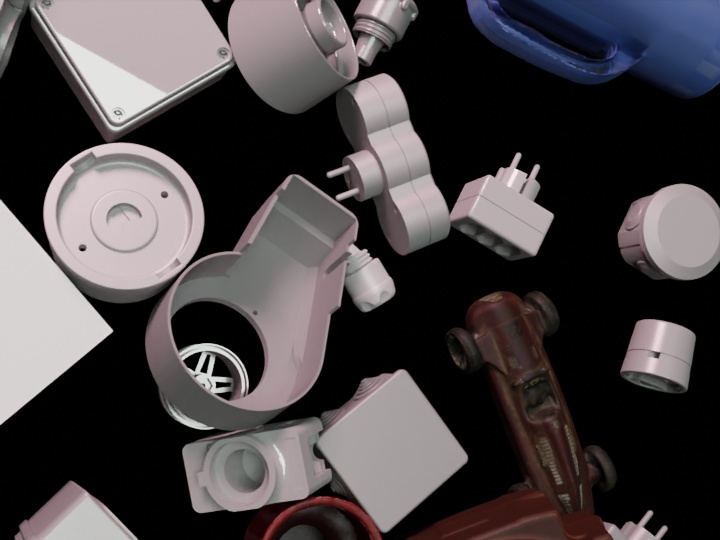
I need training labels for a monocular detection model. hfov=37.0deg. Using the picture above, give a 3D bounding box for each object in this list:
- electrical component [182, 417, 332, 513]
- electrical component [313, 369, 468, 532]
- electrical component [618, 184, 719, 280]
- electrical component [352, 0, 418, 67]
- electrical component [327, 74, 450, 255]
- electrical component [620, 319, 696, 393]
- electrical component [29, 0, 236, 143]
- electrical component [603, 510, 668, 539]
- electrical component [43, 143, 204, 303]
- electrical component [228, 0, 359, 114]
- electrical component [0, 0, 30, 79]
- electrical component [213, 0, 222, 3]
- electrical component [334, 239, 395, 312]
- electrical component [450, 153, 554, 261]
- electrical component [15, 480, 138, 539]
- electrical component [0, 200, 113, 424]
[{"bbox_3d":[-0.074,0.138,0.762,0.089,0.056,0.050,-12,88,18],"label":"electrical component"},{"bbox_3d":[0.018,0.136,0.818,0.100,0.048,0.099,-38,97,-17],"label":"electrical component"},{"bbox_3d":[0.264,-0.030,0.912,0.080,0.051,0.080,2,85,-18],"label":"electrical component"},{"bbox_3d":[0.014,-0.192,0.850,0.048,0.048,0.062,28,84,-14],"label":"electrical component"},{"bbox_3d":[0.011,-0.076,0.833,0.074,0.052,0.138,-22,92,-18],"label":"electrical component"},{"bbox_3d":[0.250,0.072,0.898,0.055,0.055,0.047,22,75,-15],"label":"electrical component"},{"bbox_3d":[-0.165,-0.166,0.782,0.109,0.056,0.108,-34,96,-18],"label":"electrical component"},{"bbox_3d":[0.222,0.231,0.877,0.083,0.047,0.075,46,74,-9],"label":"electrical component"},{"bbox_3d":[-0.169,-0.028,0.763,0.108,0.060,0.108,5,70,-15],"label":"electrical component"},{"bbox_3d":[-0.047,-0.172,0.806,0.064,0.099,0.099,-23,93,22],"label":"electrical component"},{"bbox_3d":[-0.255,-0.209,0.739,0.062,0.089,0.150,20,79,-15],"label":"electrical component"},{"bbox_3d":[-0.085,-0.249,0.815,0.047,0.066,0.077,53,44,-7],"label":"electrical component"},{"bbox_3d":[0.000,0.000,0.832,0.035,0.035,0.061,-32,92,-18],"label":"electrical component"},{"bbox_3d":[0.121,-0.057,0.870,0.066,0.047,0.076,30,77,-13],"label":"electrical component"},{"bbox_3d":[-0.173,0.199,0.720,0.056,0.109,0.108,-45,99,-19],"label":"electrical component"},{"bbox_3d":[-0.272,0.006,0.729,0.105,0.060,0.186,-41,98,-17],"label":"electrical component"}]
